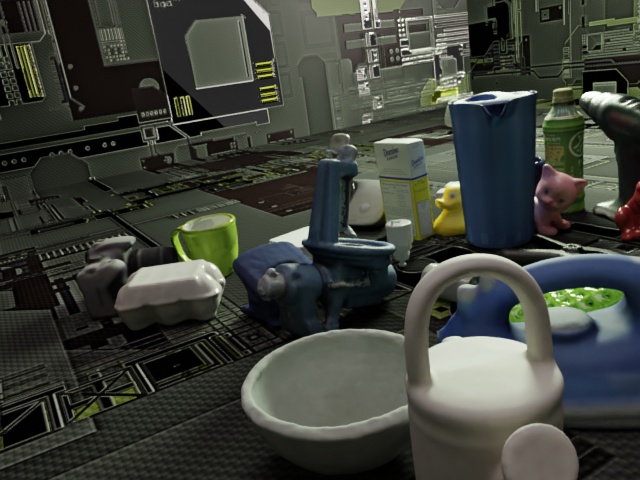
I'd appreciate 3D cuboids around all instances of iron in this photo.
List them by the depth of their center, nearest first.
[{"bbox_3d":[0.206,0.076,0.506,0.258,0.141,0.119,-5,17,11],"label":"iron"}]

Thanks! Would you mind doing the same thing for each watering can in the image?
[{"bbox_3d":[0.109,0.104,0.367,0.101,0.194,0.172,-15,18,-22],"label":"watering can"}]

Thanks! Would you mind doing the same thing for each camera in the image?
[{"bbox_3d":[-0.302,0.047,0.920,0.137,0.101,0.143,-10,17,-5],"label":"camera"}]

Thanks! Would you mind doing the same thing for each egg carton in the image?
[{"bbox_3d":[-0.214,0.078,0.829,0.150,0.069,0.107,-9,17,-2],"label":"egg carton"}]

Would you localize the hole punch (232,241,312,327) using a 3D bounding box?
[{"bbox_3d":[-0.051,0.056,0.785,0.109,0.091,0.100,-21,21,-36],"label":"hole punch"}]

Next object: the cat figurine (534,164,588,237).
[{"bbox_3d":[0.376,-0.072,0.957,0.067,0.118,0.127,-19,20,-31],"label":"cat figurine"}]

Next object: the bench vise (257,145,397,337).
[{"bbox_3d":[0.017,0.003,0.703,0.121,0.220,0.208,1,19,29],"label":"bench vise"}]

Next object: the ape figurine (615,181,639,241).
[{"bbox_3d":[0.494,-0.049,0.870,0.076,0.092,0.077,-20,20,-35],"label":"ape figurine"}]

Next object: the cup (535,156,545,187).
[{"bbox_3d":[0.382,-0.104,1.102,0.118,0.095,0.091,-21,21,-37],"label":"cup"}]

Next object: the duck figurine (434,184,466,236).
[{"bbox_3d":[0.251,-0.060,1.033,0.105,0.086,0.077,-14,18,-19],"label":"duck figurine"}]

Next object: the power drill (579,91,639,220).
[{"bbox_3d":[0.514,-0.144,0.970,0.075,0.208,0.229,-11,17,-7],"label":"power drill"}]

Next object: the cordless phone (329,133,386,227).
[{"bbox_3d":[0.075,-0.119,1.142,0.147,0.185,0.094,5,21,38],"label":"cordless phone"}]

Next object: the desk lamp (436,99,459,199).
[{"bbox_3d":[0.346,-0.195,1.212,0.202,0.214,0.118,2,20,31],"label":"desk lamp"}]

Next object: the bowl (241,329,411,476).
[{"bbox_3d":[0.020,0.144,0.486,0.167,0.075,0.167,-8,17,3],"label":"bowl"}]
